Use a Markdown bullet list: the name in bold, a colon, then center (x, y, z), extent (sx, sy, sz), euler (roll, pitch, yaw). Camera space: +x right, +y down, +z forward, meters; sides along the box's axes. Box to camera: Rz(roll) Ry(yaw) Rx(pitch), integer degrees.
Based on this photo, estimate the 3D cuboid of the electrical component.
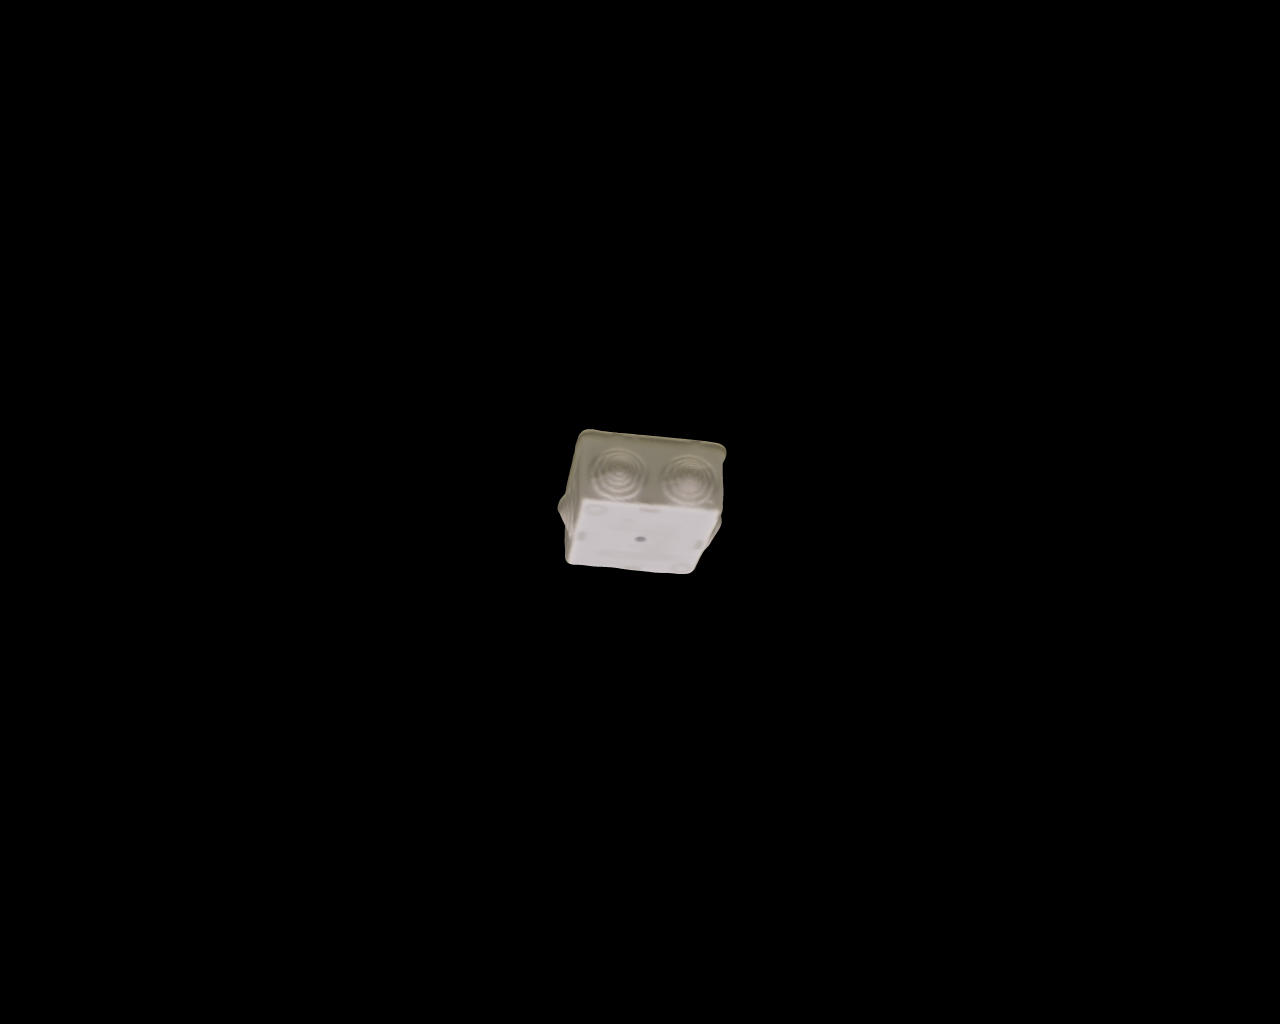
- **electrical component**: center (0.001, -0.003, 0.650), extent (0.100, 0.048, 0.099), euler (6, -32, -9)
